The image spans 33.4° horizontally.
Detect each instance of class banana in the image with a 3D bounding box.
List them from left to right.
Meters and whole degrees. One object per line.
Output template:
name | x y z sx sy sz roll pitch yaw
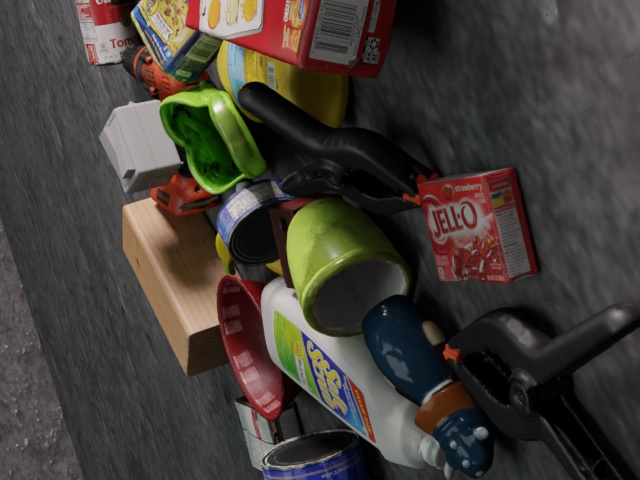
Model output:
banana | -0.071 0.006 1.131 0.069 0.037 0.198 59 160 -12

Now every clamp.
clamp | 0.016 -0.055 0.832 0.172 0.039 0.120 28 160 28
clamp | 0.150 0.108 0.704 0.210 0.036 0.164 11 114 65

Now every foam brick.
foam brick | -0.006 0.001 0.959 0.053 0.051 0.078 6 111 65

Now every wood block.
wood block | -0.159 0.048 1.279 0.206 0.090 0.091 57 153 32

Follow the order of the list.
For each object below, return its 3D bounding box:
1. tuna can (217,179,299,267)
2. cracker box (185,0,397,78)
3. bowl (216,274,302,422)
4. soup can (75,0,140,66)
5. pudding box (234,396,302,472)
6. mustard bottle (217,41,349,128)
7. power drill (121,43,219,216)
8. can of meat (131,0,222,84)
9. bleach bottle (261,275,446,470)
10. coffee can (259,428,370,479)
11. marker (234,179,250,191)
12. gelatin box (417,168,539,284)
tuna can | -0.054 -0.016 1.009 0.034 0.086 0.086 57 152 36
cracker box | -0.017 -0.215 0.765 0.214 0.072 0.164 33 115 57
bowl | -0.053 0.107 1.127 0.162 0.055 0.162 46 145 47
soup can | -0.263 -0.272 1.321 0.069 0.068 0.102 28 131 59
pudding box | -0.056 0.228 1.238 0.114 0.039 0.090 2 109 68
mustard bottle | -0.044 -0.149 0.932 0.192 0.058 0.096 27 128 59
power drill | -0.176 -0.132 1.235 0.185 0.057 0.188 31 133 57
can of meat | -0.129 -0.215 1.032 0.084 0.057 0.102 -43 61 28
bleach bottle | 0.037 0.118 0.933 0.251 0.068 0.102 34 136 52
coffee can | 0.006 0.269 1.047 0.103 0.102 0.140 -2 104 66
marker | -0.090 -0.066 1.138 0.121 0.020 0.020 51 149 40
gelatin box | 0.106 -0.009 0.732 0.089 0.030 0.073 -1 104 66
